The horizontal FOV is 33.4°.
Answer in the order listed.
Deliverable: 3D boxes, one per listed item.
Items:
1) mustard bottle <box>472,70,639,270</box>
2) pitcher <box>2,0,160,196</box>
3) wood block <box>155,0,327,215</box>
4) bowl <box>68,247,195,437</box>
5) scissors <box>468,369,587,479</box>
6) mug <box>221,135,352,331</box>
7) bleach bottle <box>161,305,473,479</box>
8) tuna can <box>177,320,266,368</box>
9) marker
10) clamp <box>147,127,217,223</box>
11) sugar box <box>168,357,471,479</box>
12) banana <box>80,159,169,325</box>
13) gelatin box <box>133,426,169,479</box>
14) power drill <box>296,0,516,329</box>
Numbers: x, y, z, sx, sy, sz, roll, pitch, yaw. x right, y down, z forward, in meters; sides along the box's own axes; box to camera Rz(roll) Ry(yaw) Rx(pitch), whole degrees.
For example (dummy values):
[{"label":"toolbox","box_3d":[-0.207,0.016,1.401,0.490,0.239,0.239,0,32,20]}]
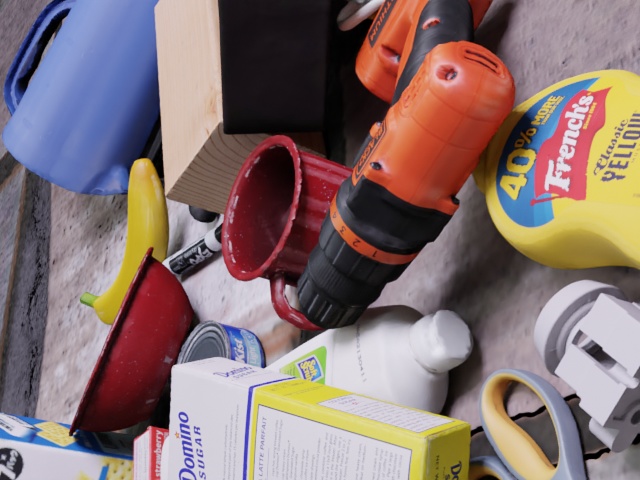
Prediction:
[{"label":"mustard bottle","box_3d":[0.129,-0.031,0.481,0.192,0.058,0.096,14,75,61]},{"label":"pitcher","box_3d":[-0.208,-0.177,1.041,0.243,0.149,0.145,-59,22,17]},{"label":"wood block","box_3d":[-0.066,-0.126,0.823,0.091,0.090,0.206,-46,40,39]},{"label":"bowl","box_3d":[-0.142,0.089,0.846,0.162,0.055,0.162,-158,91,-84]},{"label":"scissors","box_3d":[0.110,0.142,0.471,0.096,0.016,0.202,-59,33,27]},{"label":"mug","box_3d":[-0.004,0.001,0.665,0.093,0.081,0.117,-35,47,47]},{"label":"bleach bottle","box_3d":[-0.004,0.115,0.630,0.251,0.068,0.102,-38,51,40]},{"label":"tuna can","box_3d":[-0.075,0.103,0.779,0.086,0.033,0.086,-34,48,48]},{"label":"marker","box_3d":[-0.096,0.007,0.876,0.121,0.020,0.020,-30,51,50]},{"label":"clamp","box_3d":[-0.111,-0.112,0.944,0.165,0.036,0.210,21,98,58]},{"label":"sugar box","box_3d":[-0.007,0.123,0.561,0.177,0.048,0.093,10,99,42]},{"label":"banana","box_3d":[-0.168,0.017,0.944,0.037,0.069,0.198,-41,-13,-50]},{"label":"gelatin box","box_3d":[-0.090,0.178,0.728,0.030,0.073,0.089,-41,43,43]},{"label":"power drill","box_3d":[0.045,-0.062,0.583,0.185,0.057,0.187,-57,16,39]}]
